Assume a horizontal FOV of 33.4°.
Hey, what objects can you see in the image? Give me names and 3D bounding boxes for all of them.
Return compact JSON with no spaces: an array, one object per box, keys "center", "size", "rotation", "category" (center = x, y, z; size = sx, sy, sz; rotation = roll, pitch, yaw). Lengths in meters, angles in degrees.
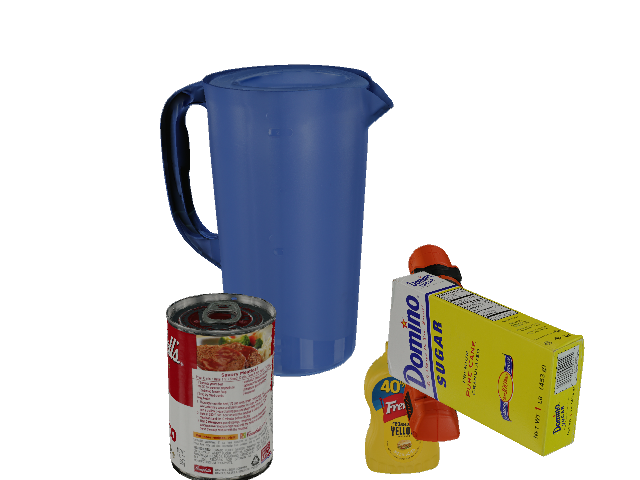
[{"center":[0.125,0.118,1.144],"size":[0.057,0.188,0.184],"rotation":[1,23,-1],"category":"power drill"},{"center":[0.129,0.096,0.871],"size":[0.048,0.093,0.176],"rotation":[-14,24,-40],"category":"sugar box"},{"center":[-0.035,-0.020,0.867],"size":[0.144,0.243,0.149],"rotation":[-11,20,-31],"category":"pitcher"},{"center":[0.105,0.203,1.375],"size":[0.096,0.192,0.058],"rotation":[-2,15,-1],"category":"mustard bottle"},{"center":[-0.062,0.092,0.670],"size":[0.068,0.102,0.068],"rotation":[1,17,-1],"category":"soup can"}]
